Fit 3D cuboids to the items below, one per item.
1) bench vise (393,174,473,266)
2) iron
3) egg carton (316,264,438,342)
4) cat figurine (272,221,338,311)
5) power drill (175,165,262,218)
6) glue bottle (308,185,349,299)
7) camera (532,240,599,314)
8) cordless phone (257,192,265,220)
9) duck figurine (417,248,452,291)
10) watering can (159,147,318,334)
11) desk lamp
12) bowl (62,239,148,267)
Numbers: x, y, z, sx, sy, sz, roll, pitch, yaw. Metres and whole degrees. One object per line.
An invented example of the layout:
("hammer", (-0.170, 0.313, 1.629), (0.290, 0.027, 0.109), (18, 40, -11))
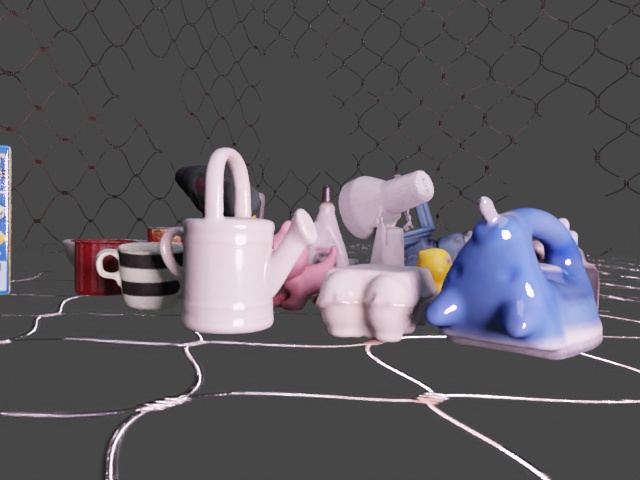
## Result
("bench vise", (0.214, -0.024, 1.171), (0.207, 0.220, 0.121), (2, 2, 5))
("iron", (0.216, 0.033, 0.569), (0.118, 0.141, 0.259), (3, 2, 44))
("egg carton", (0.064, 0.064, 0.620), (0.107, 0.069, 0.151), (2, 2, 23))
("cat figurine", (-0.027, 0.033, 0.767), (0.128, 0.118, 0.067), (0, 2, -31))
("power drill", (-0.178, -0.021, 0.932), (0.076, 0.208, 0.228), (0, 2, -41))
("glue bottle", (0.008, 0.003, 0.871), (0.078, 0.173, 0.037), (1, 2, -8))
("camera", (0.260, 0.049, 0.733), (0.137, 0.101, 0.143), (1, 2, -13))
("cordless phone", (-0.120, -0.020, 1.341), (0.147, 0.185, 0.094), (2, 2, 6))
("duck figurine", (0.143, 0.054, 0.751), (0.104, 0.086, 0.077), (1, 2, -7))
("watering can", (-0.091, -0.002, 0.624), (0.173, 0.194, 0.101), (1, 2, -6))
("desk lamp", (0.136, -0.020, 1.064), (0.118, 0.213, 0.202), (0, 3, -44))
("bowl", (-0.394, 0.037, 1.076), (0.167, 0.075, 0.167), (1, 2, 0))
